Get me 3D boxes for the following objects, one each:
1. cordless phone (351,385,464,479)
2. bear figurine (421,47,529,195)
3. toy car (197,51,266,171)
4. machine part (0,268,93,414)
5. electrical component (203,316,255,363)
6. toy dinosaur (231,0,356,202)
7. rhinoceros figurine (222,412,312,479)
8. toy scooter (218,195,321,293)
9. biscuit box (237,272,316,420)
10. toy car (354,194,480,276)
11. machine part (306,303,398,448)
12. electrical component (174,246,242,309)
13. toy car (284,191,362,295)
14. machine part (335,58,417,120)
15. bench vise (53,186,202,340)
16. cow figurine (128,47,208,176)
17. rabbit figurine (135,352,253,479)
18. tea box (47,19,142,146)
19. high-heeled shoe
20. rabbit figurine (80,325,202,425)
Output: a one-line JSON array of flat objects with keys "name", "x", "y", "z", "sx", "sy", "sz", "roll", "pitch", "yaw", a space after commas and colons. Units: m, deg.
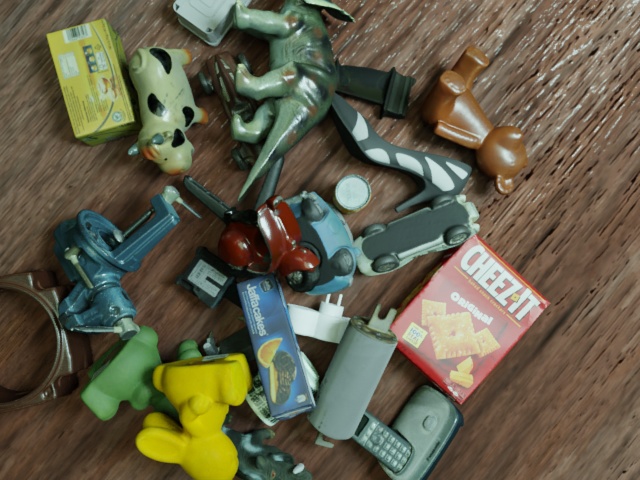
[{"name": "cordless phone", "x": 0.113, "y": 0.274, "z": 0.837, "sx": 0.184, "sy": 0.088, "sz": 0.146, "roll": 33, "pitch": 88, "yaw": 19}, {"name": "bear figurine", "x": 0.254, "y": -0.176, "z": 0.828, "sx": 0.196, "sy": 0.132, "sz": 0.120, "roll": 41, "pitch": 60, "yaw": 7}, {"name": "toy car", "x": -0.125, "y": -0.207, "z": 0.858, "sx": 0.089, "sy": 0.053, "sz": 0.202, "roll": -24, "pitch": 90, "yaw": 1}, {"name": "machine part", "x": -0.469, "y": 0.155, "z": 0.819, "sx": 0.201, "sy": 0.087, "sz": 0.201, "roll": -12, "pitch": 88, "yaw": -3}, {"name": "electrical component", "x": -0.135, "y": 0.162, "z": 0.837, "sx": 0.102, "sy": 0.078, "sz": 0.045, "roll": -27, "pitch": 113, "yaw": 4}, {"name": "toy dinosaur", "x": -0.036, "y": -0.255, "z": 0.804, "sx": 0.192, "sy": 0.131, "sz": 0.404, "roll": 0, "pitch": 88, "yaw": -10}, {"name": "rhinoceros figurine", "x": -0.102, "y": 0.328, "z": 0.808, "sx": 0.190, "sy": 0.112, "sz": 0.073, "roll": 23, "pitch": 85, "yaw": 8}, {"name": "toy scooter", "x": -0.080, "y": -0.005, "z": 0.751, "sx": 0.184, "sy": 0.075, "sz": 0.135, "roll": 12, "pitch": 126, "yaw": 37}, {"name": "biscuit box", "x": -0.065, "y": 0.151, "z": 0.779, "sx": 0.063, "sy": 0.059, "sz": 0.203, "roll": -18, "pitch": 65, "yaw": -3}, {"name": "toy car", "x": 0.147, "y": -0.007, "z": 0.833, "sx": 0.202, "sy": 0.056, "sz": 0.073, "roll": -23, "pitch": 63, "yaw": 10}, {"name": "machine part", "x": 0.046, "y": 0.201, "z": 0.789, "sx": 0.079, "sy": 0.079, "sz": 0.243, "roll": 24, "pitch": 104, "yaw": 0}, {"name": "electrical component", "x": -0.159, "y": 0.071, "z": 0.848, "sx": 0.119, "sy": 0.048, "sz": 0.075, "roll": 38, "pitch": 88, "yaw": 2}, {"name": "toy car", "x": -0.002, "y": -0.002, "z": 0.825, "sx": 0.109, "sy": 0.103, "sz": 0.161, "roll": -18, "pitch": 101, "yaw": 33}, {"name": "machine part", "x": 0.081, "y": -0.246, "z": 0.871, "sx": 0.139, "sy": 0.039, "sz": 0.084, "roll": 17, "pitch": 92, "yaw": -2}, {"name": "bench vise", "x": -0.291, "y": 0.021, "z": 0.791, "sx": 0.240, "sy": 0.128, "sz": 0.224, "roll": -41, "pitch": 55, "yaw": 3}, {"name": "cow figurine", "x": -0.236, "y": -0.193, "z": 0.811, "sx": 0.086, "sy": 0.127, "sz": 0.194, "roll": -12, "pitch": 93, "yaw": 32}, {"name": "rabbit figurine", "x": -0.164, "y": 0.250, "z": 0.732, "sx": 0.162, "sy": 0.122, "sz": 0.173, "roll": -9, "pitch": 91, "yaw": -11}, {"name": "tea box", "x": -0.349, "y": -0.245, "z": 0.846, "sx": 0.098, "sy": 0.068, "sz": 0.169, "roll": -15, "pitch": 89, "yaw": -2}, {"name": "high-heeled shoe", "x": 0.127, "y": -0.158, "z": 0.849, "sx": 0.145, "sy": 0.086, "sz": 0.248, "roll": -34, "pitch": 93, "yaw": -5}, {"name": "rabbit figurine", "x": -0.248, "y": 0.218, "z": 0.824, "sx": 0.159, "sy": 0.121, "sz": 0.170, "roll": -46, "pitch": 108, "yaw": -9}]
